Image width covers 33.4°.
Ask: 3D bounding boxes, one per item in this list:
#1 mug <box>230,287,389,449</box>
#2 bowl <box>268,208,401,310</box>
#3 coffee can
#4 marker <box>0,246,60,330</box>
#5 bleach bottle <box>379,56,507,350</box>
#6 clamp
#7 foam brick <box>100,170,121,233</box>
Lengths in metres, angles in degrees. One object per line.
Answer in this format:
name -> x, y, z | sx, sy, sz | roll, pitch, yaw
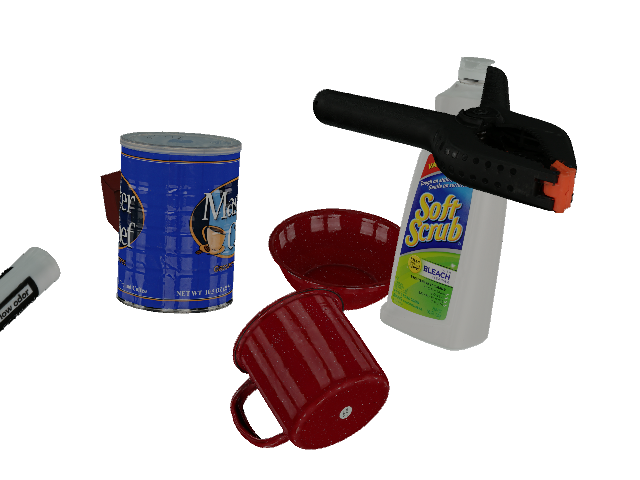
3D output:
mug -> -0.013, 0.101, 0.763 | 0.117, 0.081, 0.093 | -38, -33, 4
bowl -> 0.023, 0.028, 1.159 | 0.162, 0.055, 0.162 | 3, 32, -2
coffee can -> -0.123, -0.018, 0.919 | 0.103, 0.140, 0.103 | 4, 12, -1
marker -> -0.156, 0.045, 0.451 | 0.020, 0.020, 0.121 | 0, 36, 38
bleach bottle -> 0.116, -0.036, 0.941 | 0.067, 0.251, 0.103 | -12, 25, -44
clamp -> 0.098, -0.073, 0.741 | 0.164, 0.036, 0.210 | -9, 30, -17
foam brick -> -0.181, -0.045, 1.105 | 0.078, 0.053, 0.051 | -17, 30, -21
